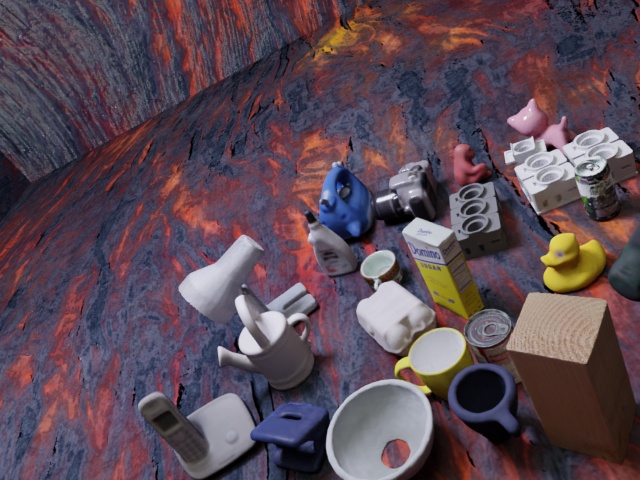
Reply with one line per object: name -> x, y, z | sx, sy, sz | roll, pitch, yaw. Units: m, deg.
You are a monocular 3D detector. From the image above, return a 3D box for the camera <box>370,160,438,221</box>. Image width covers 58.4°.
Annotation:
camera -> 0.181, -0.106, 1.267 | 0.136, 0.101, 0.143 | -15, 36, 26

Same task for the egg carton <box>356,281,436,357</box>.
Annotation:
egg carton -> 0.132, 0.138, 1.013 | 0.107, 0.070, 0.150 | -39, 33, -9

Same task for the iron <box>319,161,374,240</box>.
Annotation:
iron -> 0.050, -0.108, 1.346 | 0.118, 0.142, 0.258 | -17, 35, 23

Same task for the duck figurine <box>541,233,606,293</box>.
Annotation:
duck figurine -> 0.400, 0.025, 0.915 | 0.104, 0.086, 0.077 | -31, 32, 3

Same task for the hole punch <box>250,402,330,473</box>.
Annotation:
hole punch -> -0.043, 0.304, 0.922 | 0.108, 0.091, 0.101 | -5, 41, 36

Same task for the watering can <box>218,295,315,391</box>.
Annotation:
watering can -> -0.103, 0.183, 1.039 | 0.173, 0.194, 0.100 | -43, 33, -15

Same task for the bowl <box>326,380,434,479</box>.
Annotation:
bowl -> 0.097, 0.292, 0.831 | 0.167, 0.075, 0.167 | -22, 34, 16

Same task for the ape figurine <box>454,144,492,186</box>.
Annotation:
ape figurine -> 0.319, -0.167, 1.238 | 0.076, 0.092, 0.077 | -26, 33, 10

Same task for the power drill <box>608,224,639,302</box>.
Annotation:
power drill -> 0.474, 0.018, 0.745 | 0.230, 0.209, 0.075 | -41, 33, -12

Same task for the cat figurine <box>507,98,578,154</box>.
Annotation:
cat figurine -> 0.459, -0.235, 1.183 | 0.067, 0.118, 0.127 | -45, 34, -18

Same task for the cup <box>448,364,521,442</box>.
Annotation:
cup -> 0.237, 0.235, 0.767 | 0.092, 0.095, 0.117 | -36, 32, -5

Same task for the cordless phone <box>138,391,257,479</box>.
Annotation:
cordless phone -> -0.204, 0.306, 0.971 | 0.147, 0.185, 0.094 | -34, 32, -2

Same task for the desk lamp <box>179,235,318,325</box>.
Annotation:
desk lamp -> -0.148, 0.104, 1.165 | 0.203, 0.214, 0.117 | -37, 32, -6

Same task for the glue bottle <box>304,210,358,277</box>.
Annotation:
glue bottle -> 0.011, 0.004, 1.199 | 0.078, 0.173, 0.037 | -17, 36, 24
